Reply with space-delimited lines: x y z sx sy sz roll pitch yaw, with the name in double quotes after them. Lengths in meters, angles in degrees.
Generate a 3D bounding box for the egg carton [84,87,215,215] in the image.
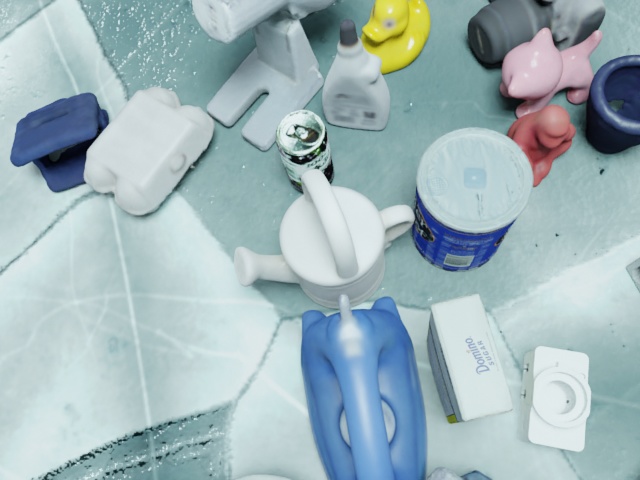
-0.199 -0.105 0.673 0.107 0.069 0.150 31 78 15 "egg carton"

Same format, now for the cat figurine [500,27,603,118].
0.249 -0.189 0.627 0.128 0.118 0.067 -24 71 -2 "cat figurine"

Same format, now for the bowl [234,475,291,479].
-0.047 0.301 0.523 0.167 0.075 0.167 -2 72 6 "bowl"

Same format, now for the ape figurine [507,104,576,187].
0.240 -0.111 0.617 0.078 0.092 0.076 -16 71 1 "ape figurine"

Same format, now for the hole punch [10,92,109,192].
-0.308 -0.126 0.681 0.108 0.091 0.101 -23 71 -1 "hole punch"

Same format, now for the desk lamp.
-0.050 -0.238 0.624 0.117 0.214 0.203 33 79 15 "desk lamp"

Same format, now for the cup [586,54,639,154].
0.334 -0.144 0.616 0.118 0.095 0.091 -43 73 -8 "cup"

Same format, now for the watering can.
0.006 0.004 0.550 0.173 0.194 0.100 -41 72 -7 "watering can"

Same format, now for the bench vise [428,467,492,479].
0.175 0.261 0.436 0.207 0.220 0.121 14 74 11 "bench vise"

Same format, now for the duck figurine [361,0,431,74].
0.088 -0.261 0.684 0.104 0.086 0.077 -42 73 -8 "duck figurine"

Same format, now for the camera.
0.238 -0.279 0.666 0.137 0.101 0.143 -28 71 -3 "camera"

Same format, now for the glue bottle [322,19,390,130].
0.036 -0.177 0.617 0.078 0.173 0.037 10 73 10 "glue bottle"

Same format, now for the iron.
0.045 0.174 0.519 0.118 0.141 0.258 -12 71 3 "iron"
